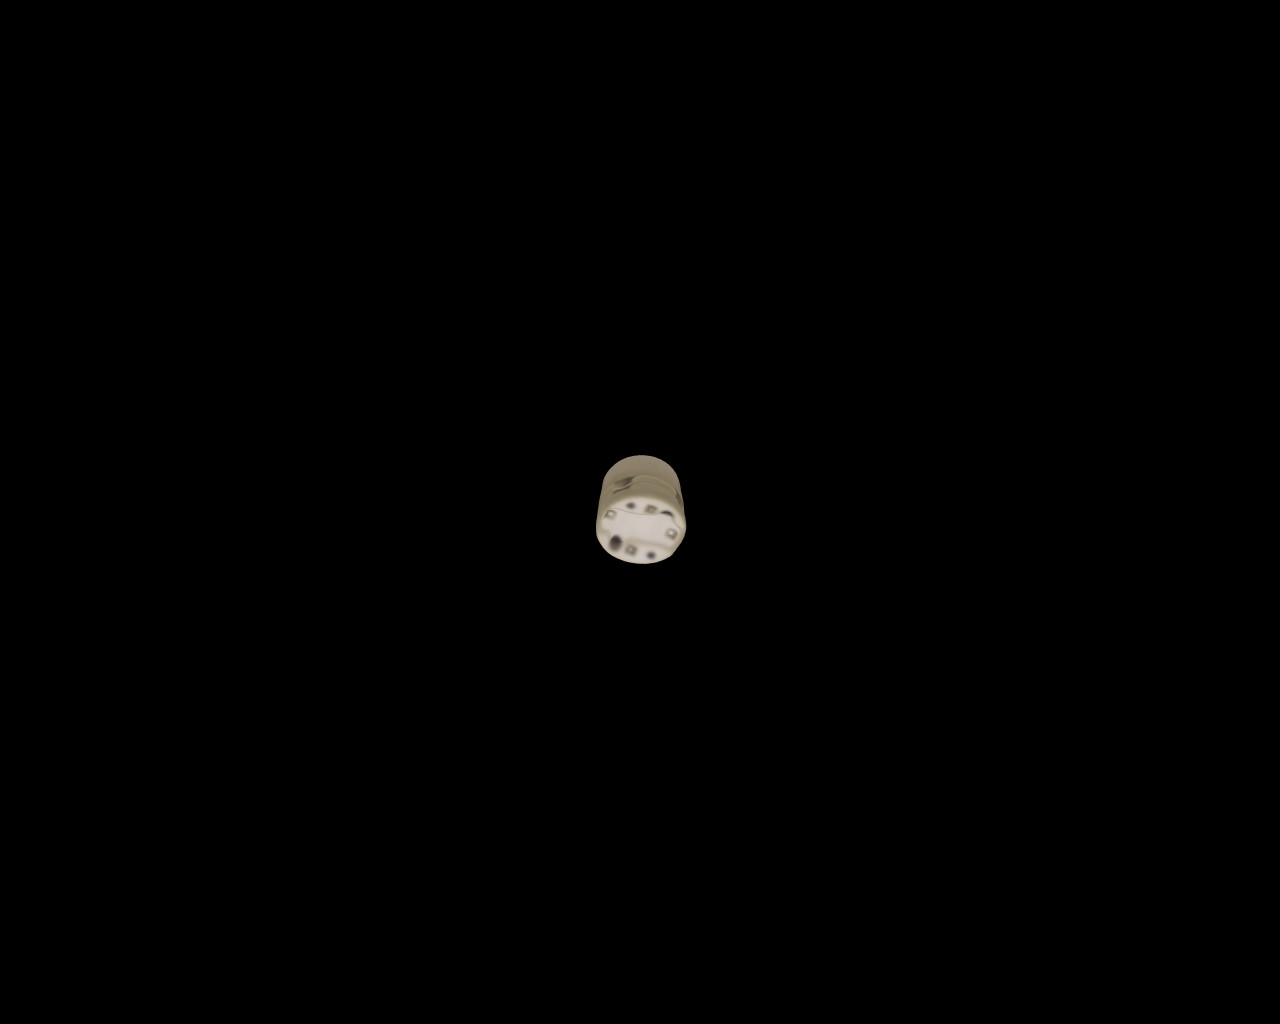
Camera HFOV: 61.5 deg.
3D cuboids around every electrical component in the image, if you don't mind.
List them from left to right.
[{"bbox_3d":[0.001,-0.003,0.650,0.055,0.055,0.047,0,38,0],"label":"electrical component"}]
